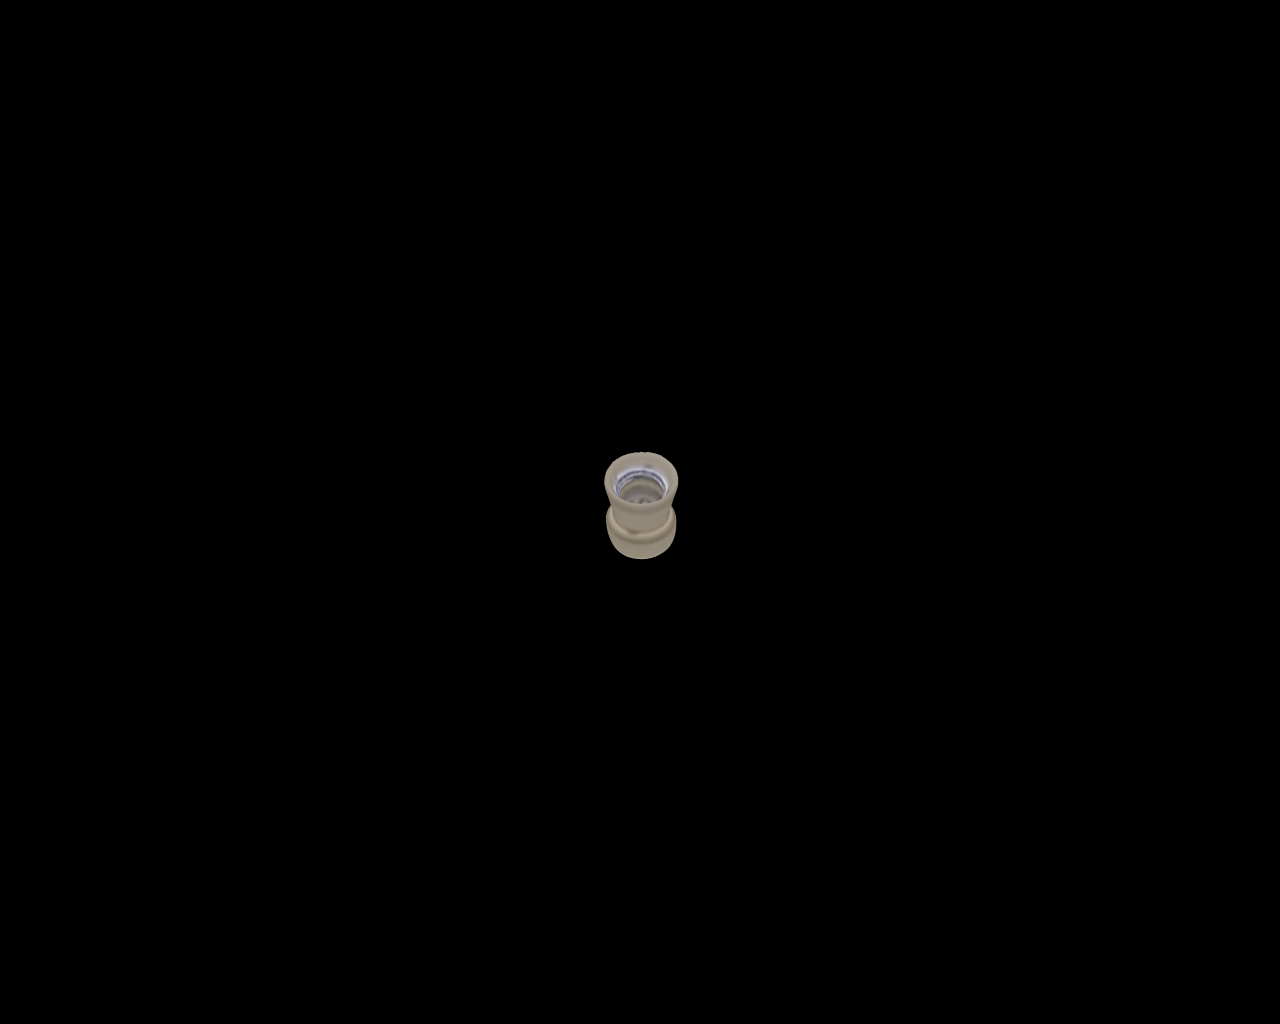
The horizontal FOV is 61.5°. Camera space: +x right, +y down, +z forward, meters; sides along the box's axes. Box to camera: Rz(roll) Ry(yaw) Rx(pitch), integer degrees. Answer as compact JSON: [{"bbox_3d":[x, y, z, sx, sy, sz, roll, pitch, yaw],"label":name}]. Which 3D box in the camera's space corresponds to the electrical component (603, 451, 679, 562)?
[{"bbox_3d":[0.001,-0.003,0.650,0.045,0.045,0.055,0,-41,0],"label":"electrical component"}]
